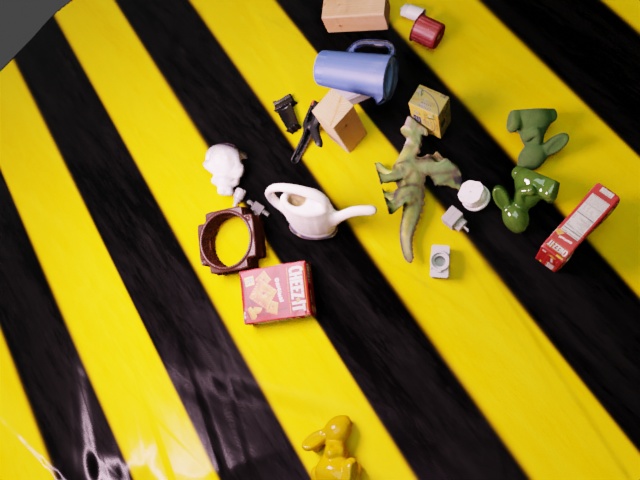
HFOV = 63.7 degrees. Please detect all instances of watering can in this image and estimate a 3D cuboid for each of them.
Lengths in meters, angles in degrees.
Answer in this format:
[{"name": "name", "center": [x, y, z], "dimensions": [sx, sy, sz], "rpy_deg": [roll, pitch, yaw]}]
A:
[{"name": "watering can", "center": [0.005, -0.075, 1.493], "dimensions": [0.349, 0.220, 0.106], "rpy_deg": [16, 65, 19]}]

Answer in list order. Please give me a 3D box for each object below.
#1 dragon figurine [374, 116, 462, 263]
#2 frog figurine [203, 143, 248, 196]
[{"name": "dragon figurine", "center": [0.297, -0.159, 1.497], "dimensions": [0.242, 0.121, 0.413], "rpy_deg": [-18, 81, 3]}, {"name": "frog figurine", "center": [-0.316, -0.230, 1.678], "dimensions": [0.137, 0.121, 0.162], "rpy_deg": [15, 70, -1]}]
